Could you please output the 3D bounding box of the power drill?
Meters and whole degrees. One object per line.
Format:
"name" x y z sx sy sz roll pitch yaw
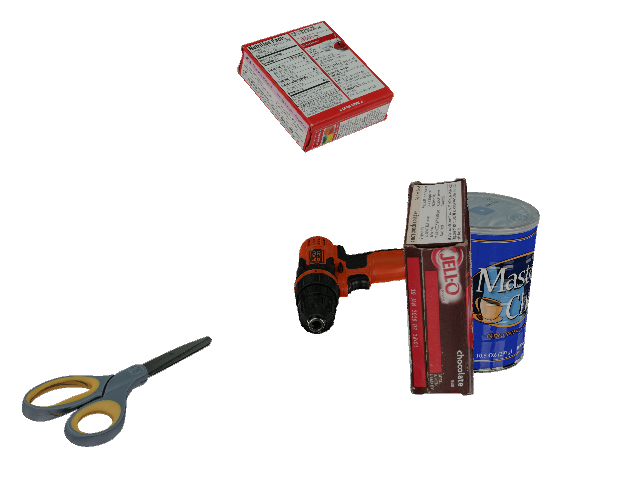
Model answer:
"power drill" 0.063 0.047 1.234 0.187 0.057 0.184 -1 29 1

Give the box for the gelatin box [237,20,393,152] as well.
"gelatin box" -0.005 -0.110 0.752 0.073 0.089 0.030 -25 -30 -29

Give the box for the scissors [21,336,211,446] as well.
"scissors" -0.161 0.133 0.947 0.201 0.016 0.096 -12 35 -34

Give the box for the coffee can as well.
"coffee can" 0.143 0.037 0.987 0.103 0.140 0.103 2 20 -1

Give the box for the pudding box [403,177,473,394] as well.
"pudding box" 0.069 0.023 0.612 0.039 0.090 0.113 -2 21 6
